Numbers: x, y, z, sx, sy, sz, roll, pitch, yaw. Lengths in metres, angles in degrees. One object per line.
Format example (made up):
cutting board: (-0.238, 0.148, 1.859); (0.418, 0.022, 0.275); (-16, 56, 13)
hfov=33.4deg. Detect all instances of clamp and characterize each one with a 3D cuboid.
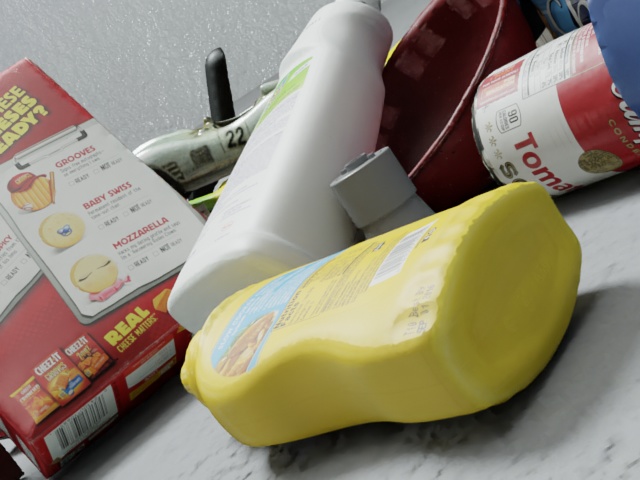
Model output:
clamp: (-0.058, -0.072, 0.933); (0.039, 0.120, 0.171); (-123, 47, -73)

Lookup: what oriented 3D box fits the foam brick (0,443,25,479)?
foam brick: (-0.225, 0.130, 0.622); (0.053, 0.078, 0.051); (-26, 16, 33)

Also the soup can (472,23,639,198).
soup can: (0.127, -0.062, 0.477); (0.102, 0.068, 0.068); (-22, 17, 46)

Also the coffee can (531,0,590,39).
coffee can: (0.159, -0.152, 0.572); (0.103, 0.140, 0.103); (-32, 12, 7)

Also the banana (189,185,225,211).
banana: (-0.023, -0.033, 0.746); (0.069, 0.037, 0.198); (-34, 14, -26)

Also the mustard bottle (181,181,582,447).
mustard bottle: (0.005, 0.039, 0.423); (0.192, 0.058, 0.096); (-21, 23, 46)

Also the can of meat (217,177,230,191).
can of meat: (-0.023, -0.050, 0.856); (0.102, 0.057, 0.084); (-29, 10, 19)

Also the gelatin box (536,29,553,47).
gelatin box: (0.141, -0.142, 0.844); (0.089, 0.030, 0.073); (-41, 14, -30)

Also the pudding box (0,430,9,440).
pudding box: (-0.194, 0.068, 0.710); (0.090, 0.113, 0.039); (-24, -16, 36)

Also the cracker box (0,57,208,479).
cracker box: (-0.169, 0.011, 0.639); (0.164, 0.214, 0.072); (-40, -22, -25)

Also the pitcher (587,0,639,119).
pitcher: (0.207, -0.110, 0.295); (0.144, 0.149, 0.243); (-31, 11, -36)

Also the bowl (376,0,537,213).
bowl: (0.074, -0.071, 0.600); (0.162, 0.055, 0.162); (-53, 18, 26)

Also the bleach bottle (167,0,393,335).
bleach bottle: (-0.003, -0.059, 0.603); (0.103, 0.068, 0.250); (-30, 32, 48)

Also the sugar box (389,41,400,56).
sugar box: (0.083, -0.154, 0.904); (0.176, 0.048, 0.093); (-47, 5, 34)
